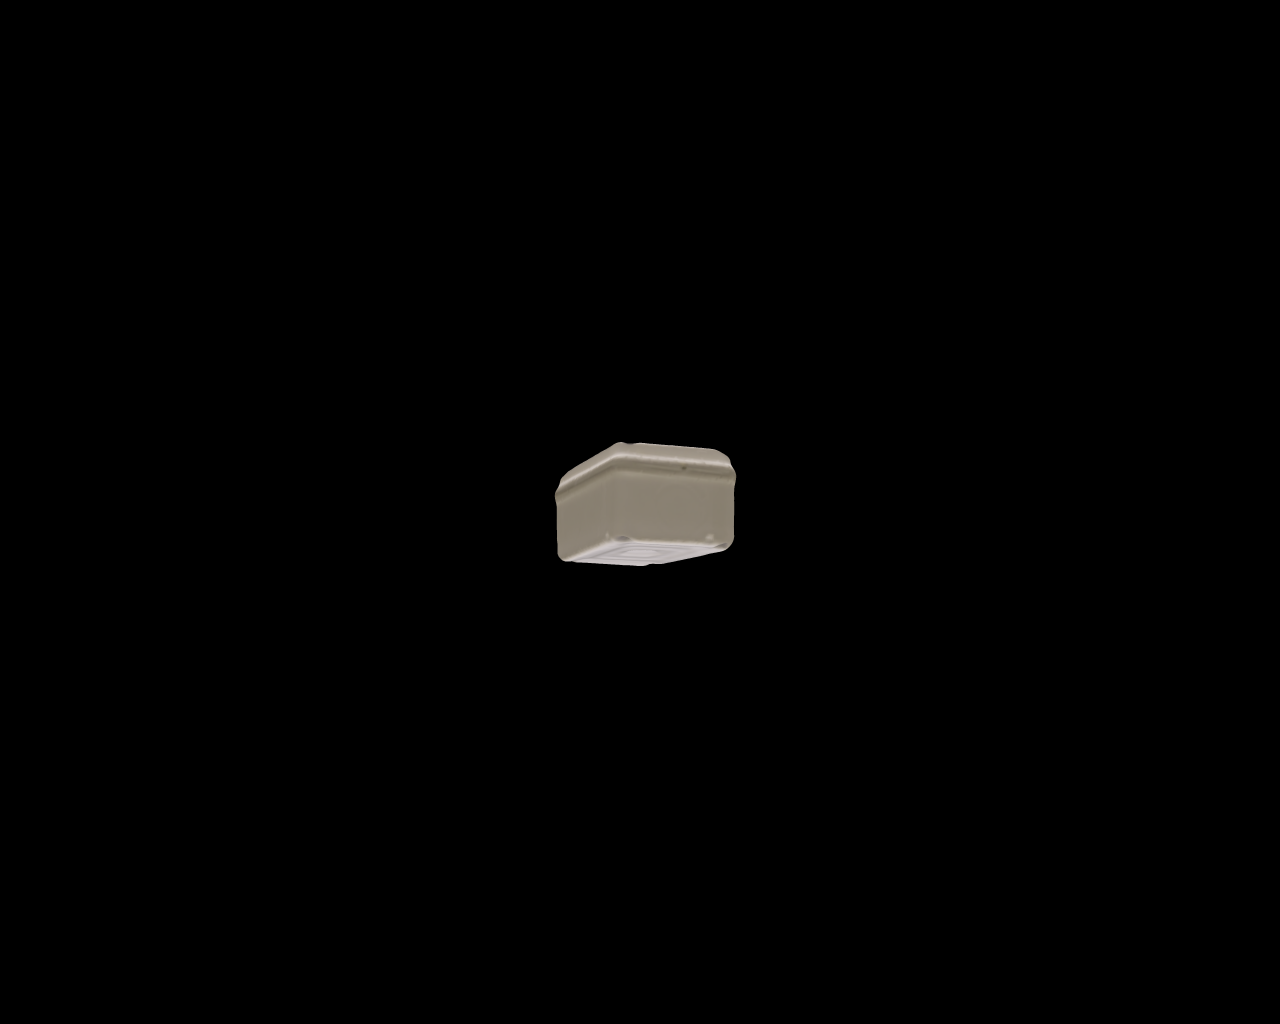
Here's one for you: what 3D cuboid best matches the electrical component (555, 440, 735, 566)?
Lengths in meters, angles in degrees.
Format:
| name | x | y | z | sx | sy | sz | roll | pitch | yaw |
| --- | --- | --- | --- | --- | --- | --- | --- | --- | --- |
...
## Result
| name | x | y | z | sx | sy | sz | roll | pitch | yaw |
| --- | --- | --- | --- | --- | --- | --- | --- | --- | --- |
| electrical component | 0.001 | -0.003 | 0.650 | 0.078 | 0.057 | 0.113 | 4 | -10 | -23 |
